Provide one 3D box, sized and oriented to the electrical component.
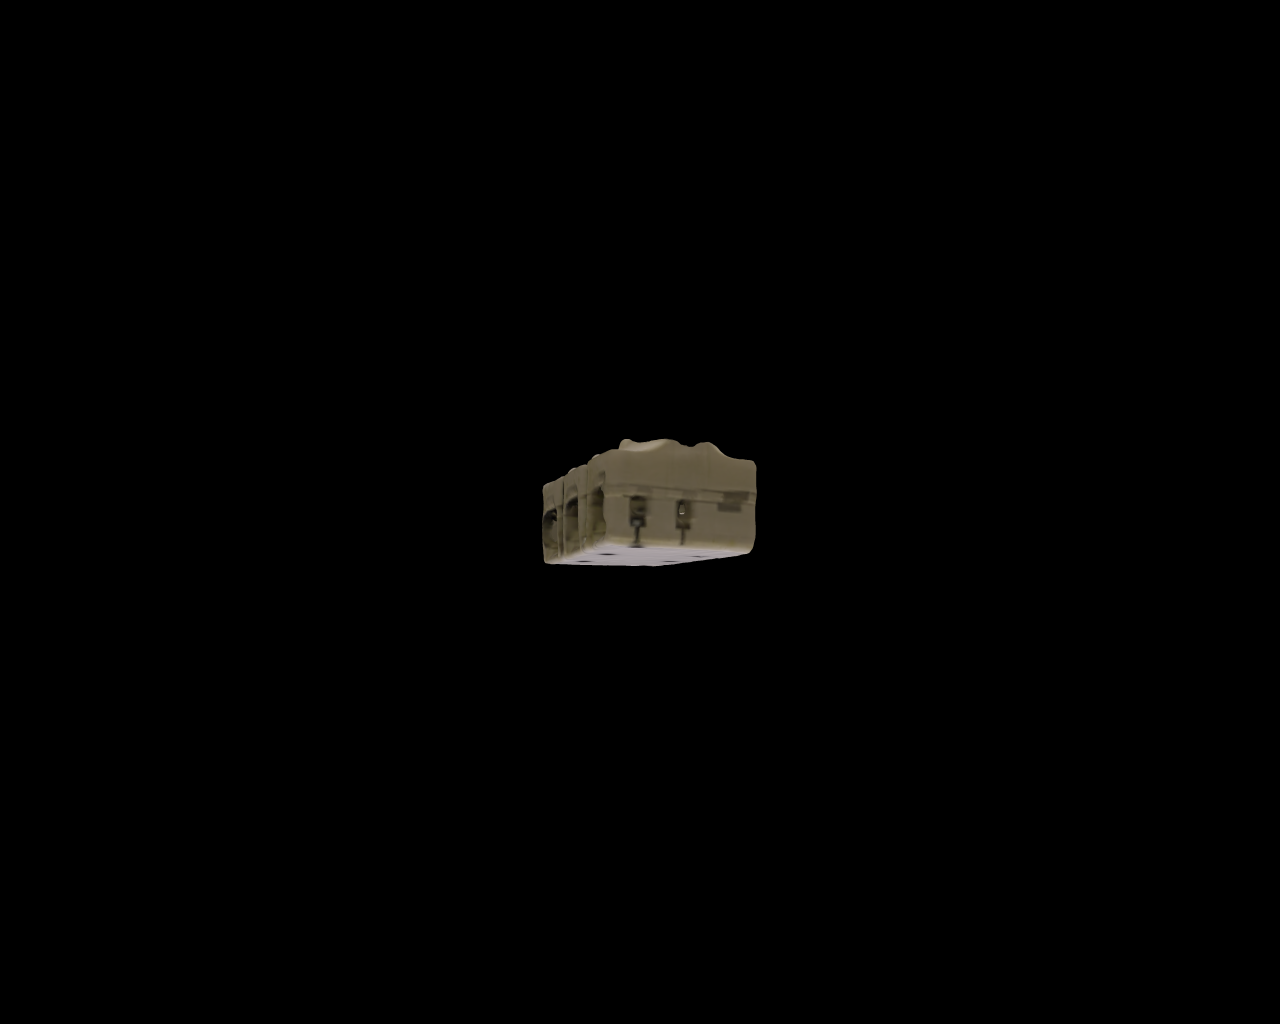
[{"bbox_3d":[0.001,-0.003,0.650,0.089,0.061,0.150,2,-7,-19],"label":"electrical component"}]
